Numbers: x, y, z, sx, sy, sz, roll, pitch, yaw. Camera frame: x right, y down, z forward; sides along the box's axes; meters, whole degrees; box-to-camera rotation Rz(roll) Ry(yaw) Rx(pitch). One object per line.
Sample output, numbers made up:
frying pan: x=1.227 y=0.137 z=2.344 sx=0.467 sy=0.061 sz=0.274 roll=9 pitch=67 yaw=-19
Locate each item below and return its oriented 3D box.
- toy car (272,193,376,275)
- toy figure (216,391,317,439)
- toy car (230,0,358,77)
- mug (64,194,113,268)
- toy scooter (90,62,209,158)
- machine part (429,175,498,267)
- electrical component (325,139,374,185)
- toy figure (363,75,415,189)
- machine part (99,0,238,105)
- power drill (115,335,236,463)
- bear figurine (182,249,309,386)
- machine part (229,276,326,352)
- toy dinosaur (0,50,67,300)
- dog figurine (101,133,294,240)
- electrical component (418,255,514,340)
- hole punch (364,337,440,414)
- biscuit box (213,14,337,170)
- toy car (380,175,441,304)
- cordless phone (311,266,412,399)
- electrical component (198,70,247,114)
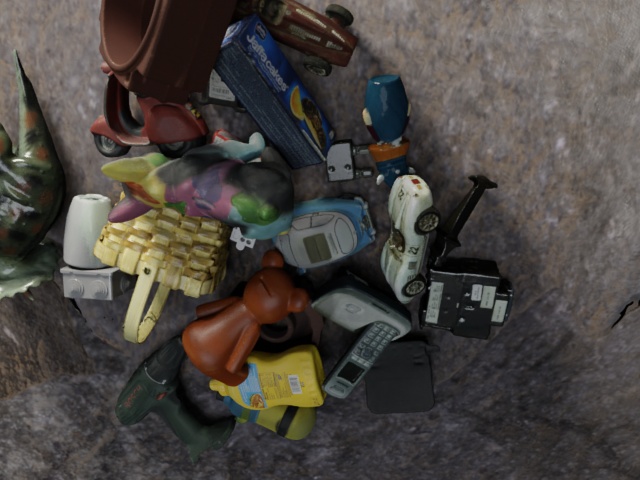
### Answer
toy car: x=-0.002 y=-0.002 z=0.794 sx=0.162 sy=0.103 sz=0.109 roll=-10 pitch=112 yaw=15
toy figure: x=-0.094 y=0.289 z=0.941 sx=0.180 sy=0.089 sz=0.082 roll=19 pitch=134 yaw=-3
toy car: x=-0.049 y=-0.285 z=0.691 sx=0.202 sy=0.053 sz=0.089 roll=25 pitch=89 yaw=-1
mug: x=-0.371 y=-0.021 z=0.864 sx=0.110 sy=0.081 sz=0.107 roll=23 pitch=110 yaw=38
toy scooter: x=-0.251 y=-0.186 z=0.767 sx=0.184 sy=0.075 sz=0.135 roll=2 pitch=116 yaw=12
machine part: x=0.198 y=-0.030 z=0.767 sx=0.039 sy=0.084 sz=0.138 roll=31 pitch=105 yaw=3
electrical component: x=0.029 y=-0.113 z=0.784 sx=0.094 sy=0.021 sz=0.063 roll=-4 pitch=114 yaw=10
toy figure: x=0.096 y=-0.146 z=0.740 sx=0.064 sy=0.058 sz=0.154 roll=-1 pitch=118 yaw=15
machine part: x=-0.191 y=-0.285 z=0.647 sx=0.202 sy=0.087 sz=0.201 roll=48 pitch=121 yaw=37
power drill: x=-0.254 y=0.297 z=0.977 sx=0.232 sy=0.086 sz=0.207 roll=-40 pitch=106 yaw=23
bear figurine: x=-0.106 y=0.116 z=0.807 sx=0.196 sy=0.131 sz=0.120 roll=-39 pitch=68 yaw=-3
machine part: x=-0.073 y=0.134 z=0.890 sx=0.179 sy=0.056 sz=0.179 roll=4 pitch=115 yaw=8
toy dinosaur: x=-0.469 y=-0.065 z=0.838 sx=0.192 sy=0.131 sz=0.404 roll=27 pitch=111 yaw=-16
dog figurine: x=-0.162 y=-0.062 z=0.699 sx=0.219 sy=0.192 sz=0.108 roll=-11 pitch=128 yaw=-23
electrical component: x=0.224 y=0.088 z=0.822 sx=0.134 sy=0.058 sz=0.114 roll=8 pitch=116 yaw=5
hole punch: x=0.132 y=0.220 z=0.889 sx=0.142 sy=0.092 sz=0.115 roll=-6 pitch=82 yaw=15
biscuit box: x=-0.058 y=-0.186 z=0.702 sx=0.063 sy=0.059 sz=0.202 roll=-8 pitch=136 yaw=36
toy car: x=0.124 y=0.003 z=0.771 sx=0.056 sy=0.074 sz=0.201 roll=-7 pitch=128 yaw=-14
cordless phone: x=0.036 y=0.147 z=0.823 sx=0.146 sy=0.089 sz=0.184 roll=31 pitch=98 yaw=-22
electrical component: x=-0.124 y=-0.240 z=0.739 sx=0.075 sy=0.048 sz=0.119 roll=14 pitch=116 yaw=2
